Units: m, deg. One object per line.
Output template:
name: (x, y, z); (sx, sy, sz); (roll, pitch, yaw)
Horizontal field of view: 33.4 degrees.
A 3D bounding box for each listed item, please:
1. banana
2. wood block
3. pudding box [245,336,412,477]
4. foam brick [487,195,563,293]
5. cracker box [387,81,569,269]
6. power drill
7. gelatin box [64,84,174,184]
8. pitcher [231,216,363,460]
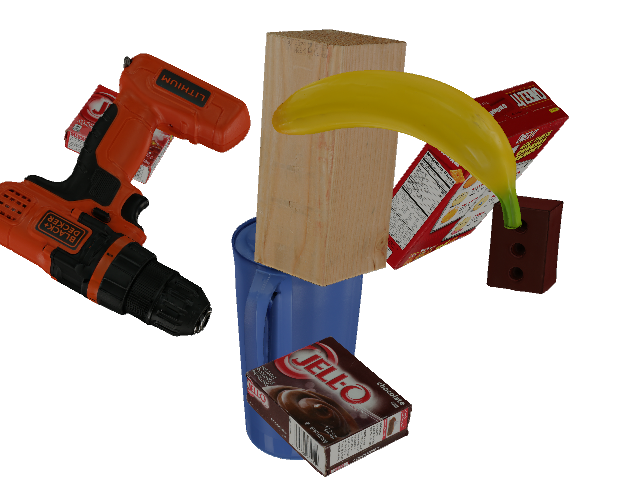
banana: (0.048, -0.073, 0.676); (0.198, 0.070, 0.037); (26, 12, 34)
wood block: (0.006, -0.077, 0.944); (0.090, 0.206, 0.090); (18, 22, 38)
pudding box: (0.005, 0.134, 0.877); (0.089, 0.039, 0.114); (-21, 42, -31)
foam brick: (0.183, 0.003, 0.952); (0.053, 0.078, 0.051); (8, 16, 24)
cracker box: (0.163, -0.076, 1.227); (0.163, 0.072, 0.214); (-22, -25, -45)
power drill: (-0.129, -0.037, 0.789); (0.184, 0.187, 0.057); (28, -27, 6)
gelatin box: (-0.193, -0.105, 1.039); (0.089, 0.073, 0.030); (25, -41, -2)
pitcher: (-0.028, 0.104, 1.085); (0.149, 0.243, 0.145); (-10, 29, -22)
